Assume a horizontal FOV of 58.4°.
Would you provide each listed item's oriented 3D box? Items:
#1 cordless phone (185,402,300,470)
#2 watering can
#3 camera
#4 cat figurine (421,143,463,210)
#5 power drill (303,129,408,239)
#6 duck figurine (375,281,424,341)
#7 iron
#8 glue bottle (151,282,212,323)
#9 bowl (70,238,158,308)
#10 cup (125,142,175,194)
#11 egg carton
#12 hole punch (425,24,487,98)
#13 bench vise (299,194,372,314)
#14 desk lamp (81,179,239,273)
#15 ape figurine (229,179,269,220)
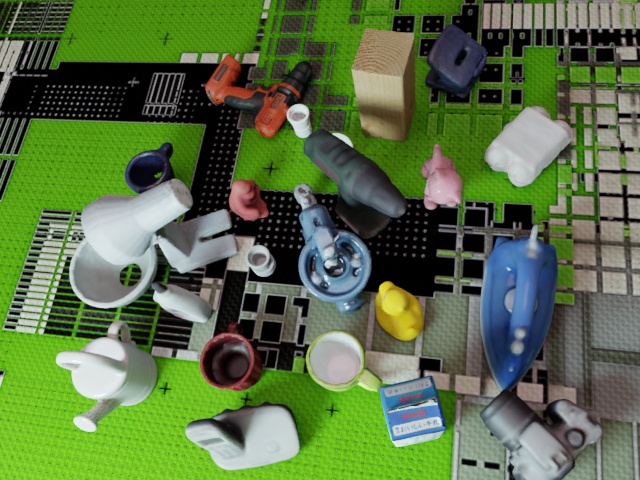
[{"bbox_3d":[-0.116,0.296,0.874,0.147,0.185,0.094,-15,67,4],"label":"cordless phone"},{"bbox_3d":[-0.352,0.220,0.940,0.101,0.194,0.172,-17,67,3],"label":"watering can"},{"bbox_3d":[0.320,0.280,0.853,0.143,0.101,0.136,-41,68,-8],"label":"camera"},{"bbox_3d":[0.216,-0.109,1.016,0.067,0.118,0.128,-7,68,7],"label":"cat figurine"},{"bbox_3d":[0.068,-0.085,0.982,0.076,0.209,0.229,-43,68,-8],"label":"power drill"},{"bbox_3d":[0.131,0.115,0.959,0.077,0.086,0.104,-29,67,-3],"label":"duck figurine"},{"bbox_3d":[0.315,0.106,0.901,0.118,0.142,0.258,9,70,13],"label":"iron"},{"bbox_3d":[-0.248,0.101,0.980,0.078,0.173,0.037,7,70,13],"label":"glue bottle"},{"bbox_3d":[-0.373,0.055,1.073,0.167,0.075,0.167,-3,68,8],"label":"bowl"},{"bbox_3d":[-0.314,-0.127,1.125,0.091,0.095,0.118,25,75,18],"label":"cup"},{"bbox_3d":[0.377,-0.172,1.040,0.107,0.069,0.150,41,80,21],"label":"egg carton"},{"bbox_3d":[0.268,-0.351,1.118,0.101,0.091,0.109,27,75,18],"label":"hole punch"},{"bbox_3d":[-0.001,0.011,0.949,0.121,0.220,0.207,-40,67,-7],"label":"bench vise"},{"bbox_3d":[-0.278,-0.025,1.014,0.203,0.214,0.118,-20,66,2],"label":"desk lamp"},{"bbox_3d":[-0.140,-0.083,1.080,0.076,0.092,0.078,8,70,13],"label":"ape figurine"}]
